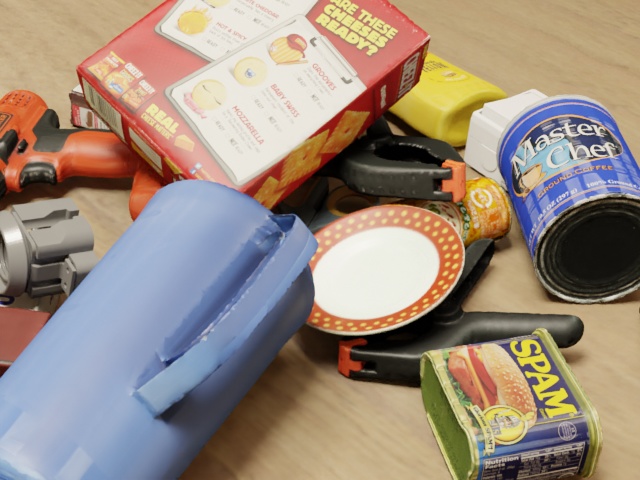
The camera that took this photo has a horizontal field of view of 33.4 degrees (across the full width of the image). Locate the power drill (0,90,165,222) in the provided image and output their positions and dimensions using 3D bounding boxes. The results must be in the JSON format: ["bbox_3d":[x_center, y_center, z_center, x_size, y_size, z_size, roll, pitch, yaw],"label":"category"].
[{"bbox_3d":[-0.204,-0.051,0.853,0.187,0.057,0.184,10,42,6],"label":"power drill"}]

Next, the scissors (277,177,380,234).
[{"bbox_3d":[-0.006,0.001,0.837,0.096,0.016,0.201,6,38,4],"label":"scissors"}]

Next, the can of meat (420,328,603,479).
[{"bbox_3d":[0.117,0.109,0.678,0.084,0.057,0.102,-8,39,-11],"label":"can of meat"}]

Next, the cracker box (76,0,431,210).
[{"bbox_3d":[-0.049,-0.124,0.814,0.213,0.072,0.164,-41,73,-19],"label":"cracker box"}]

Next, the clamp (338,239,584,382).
[{"bbox_3d":[0.096,0.061,0.750,0.171,0.039,0.120,-27,38,-26],"label":"clamp"}]

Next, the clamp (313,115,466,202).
[{"bbox_3d":[0.048,-0.070,0.867,0.164,0.036,0.210,-23,27,-39],"label":"clamp"}]

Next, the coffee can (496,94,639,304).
[{"bbox_3d":[0.201,-0.034,0.832,0.102,0.103,0.140,0,38,-5],"label":"coffee can"}]

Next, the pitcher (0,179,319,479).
[{"bbox_3d":[-0.104,0.076,0.632,0.145,0.149,0.242,19,43,17],"label":"pitcher"}]

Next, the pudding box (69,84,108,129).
[{"bbox_3d":[-0.163,-0.135,0.981,0.090,0.039,0.113,16,37,16],"label":"pudding box"}]

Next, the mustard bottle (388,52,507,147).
[{"bbox_3d":[0.077,-0.155,1.011,0.096,0.058,0.192,-19,42,-38],"label":"mustard bottle"}]

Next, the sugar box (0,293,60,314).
[{"bbox_3d":[-0.275,0.030,0.750,0.176,0.048,0.093,2,37,-1],"label":"sugar box"}]

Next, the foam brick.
[{"bbox_3d":[-0.216,0.078,0.690,0.078,0.053,0.051,7,38,2],"label":"foam brick"}]
